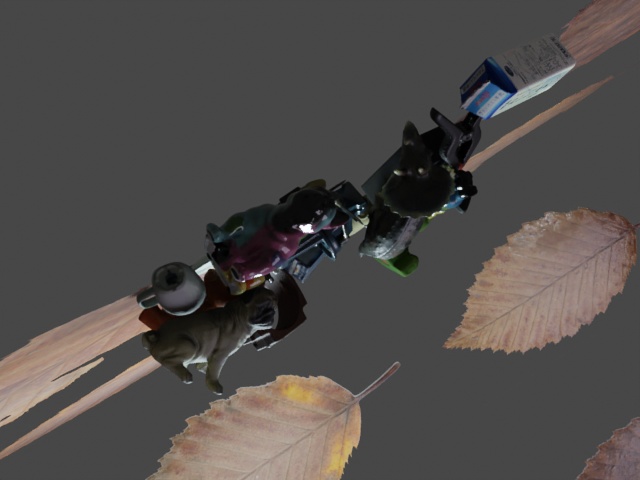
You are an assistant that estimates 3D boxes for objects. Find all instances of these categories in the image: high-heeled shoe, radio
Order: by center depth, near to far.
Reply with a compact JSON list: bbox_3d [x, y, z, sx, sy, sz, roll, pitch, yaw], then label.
[{"bbox_3d":[0.200,-0.159,1.197,0.131,0.073,0.229,-29,175,-29],"label":"radio"},{"bbox_3d":[0.298,-0.132,1.301,0.086,0.249,0.145,1,145,-6],"label":"high-heeled shoe"}]

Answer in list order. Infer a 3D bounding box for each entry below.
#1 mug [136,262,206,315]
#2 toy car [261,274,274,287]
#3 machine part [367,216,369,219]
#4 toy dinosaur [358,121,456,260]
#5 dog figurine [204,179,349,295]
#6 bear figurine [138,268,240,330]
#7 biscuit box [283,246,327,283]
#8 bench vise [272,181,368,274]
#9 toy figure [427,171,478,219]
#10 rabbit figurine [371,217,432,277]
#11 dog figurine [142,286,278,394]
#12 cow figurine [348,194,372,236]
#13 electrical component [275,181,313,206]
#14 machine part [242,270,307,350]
[{"bbox_3d":[-0.249,0.077,0.884,0.110,0.081,0.107,-16,162,-10],"label":"mug"},{"bbox_3d":[-0.161,0.070,1.139,0.089,0.053,0.202,-33,-159,-8],"label":"toy car"},{"bbox_3d":[0.155,-0.060,1.255,0.084,0.039,0.139,-18,-174,23],"label":"machine part"},{"bbox_3d":[0.148,-0.039,1.054,0.192,0.131,0.404,-53,170,-48],"label":"toy dinosaur"},{"bbox_3d":[-0.066,-0.012,0.866,0.219,0.108,0.191,-28,170,-20],"label":"dog figurine"},{"bbox_3d":[-0.217,0.109,0.999,0.196,0.132,0.120,-52,170,12],"label":"bear figurine"},{"bbox_3d":[-0.008,0.012,1.281,0.203,0.059,0.062,-47,167,-46],"label":"biscuit box"},{"bbox_3d":[-0.009,-0.012,1.136,0.241,0.129,0.223,-35,171,-8],"label":"bench vise"},{"bbox_3d":[0.241,-0.095,1.145,0.089,0.082,0.180,0,170,-36],"label":"toy figure"},{"bbox_3d":[0.203,-0.013,1.313,0.170,0.121,0.159,-47,-161,-9],"label":"rabbit figurine"},{"bbox_3d":[-0.180,0.137,0.905,0.172,0.121,0.190,36,87,-44],"label":"dog figurine"},{"bbox_3d":[0.068,-0.041,1.410,0.195,0.085,0.127,-33,180,33],"label":"cow figurine"},{"bbox_3d":[-0.043,-0.070,0.934,0.094,0.021,0.063,-34,174,9],"label":"electrical component"},{"bbox_3d":[-0.140,0.148,1.303,0.087,0.201,0.201,-29,180,37],"label":"machine part"}]
